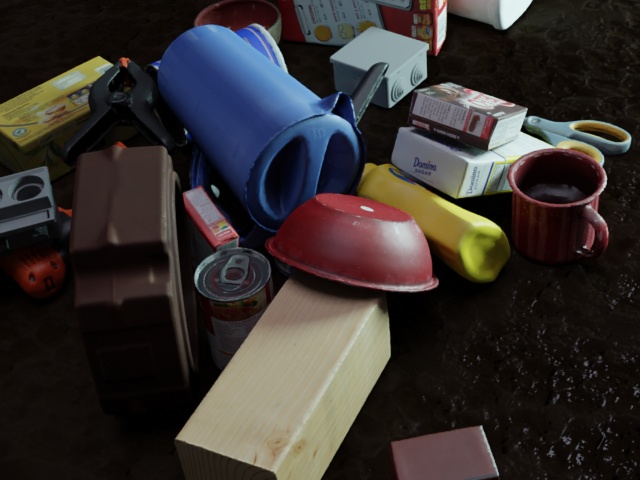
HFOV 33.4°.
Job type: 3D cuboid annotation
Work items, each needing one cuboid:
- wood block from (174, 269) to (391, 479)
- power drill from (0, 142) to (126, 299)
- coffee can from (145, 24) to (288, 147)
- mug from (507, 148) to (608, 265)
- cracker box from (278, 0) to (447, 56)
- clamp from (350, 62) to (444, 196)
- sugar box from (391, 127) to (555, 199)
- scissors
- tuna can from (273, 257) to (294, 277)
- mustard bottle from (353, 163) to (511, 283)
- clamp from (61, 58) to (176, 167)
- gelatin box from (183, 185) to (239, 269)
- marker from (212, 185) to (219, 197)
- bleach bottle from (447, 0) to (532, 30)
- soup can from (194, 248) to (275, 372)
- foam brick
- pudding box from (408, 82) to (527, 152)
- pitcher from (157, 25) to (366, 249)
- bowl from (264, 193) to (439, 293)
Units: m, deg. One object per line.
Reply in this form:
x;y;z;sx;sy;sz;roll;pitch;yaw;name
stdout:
-0.023;0.129;0.891;0.091;0.090;0.205;14;46;22;wood block
-0.272;-0.032;1.140;0.187;0.057;0.185;-32;51;-22;power drill
-0.120;-0.182;1.252;0.140;0.103;0.103;-26;44;-20;coffee can
0.236;-0.025;1.036;0.093;0.081;0.117;-27;44;-22;mug
0.054;-0.330;1.351;0.214;0.164;0.072;10;41;18;cracker box
0.016;-0.096;1.146;0.210;0.036;0.164;-17;74;-3;clamp
0.163;-0.082;1.089;0.175;0.048;0.093;-10;32;-43;sugar box
0.241;-0.116;1.191;0.202;0.016;0.096;12;45;21;scissors
-0.007;0.001;1.078;0.086;0.034;0.086;-4;41;3;tuna can
0.093;-0.028;1.053;0.192;0.096;0.058;34;92;39;mustard bottle
-0.209;-0.141;1.179;0.120;0.039;0.171;5;48;1;clamp
-0.108;0.003;1.038;0.030;0.089;0.073;-25;58;-22;gelatin box
-0.132;-0.014;1.125;0.020;0.020;0.121;5;42;13;marker
0.155;-0.351;1.439;0.251;0.068;0.102;19;47;30;bleach bottle
-0.072;0.067;0.960;0.068;0.102;0.068;-4;41;3;soup can
0.096;0.187;0.836;0.078;0.053;0.051;-9;41;-5;foam brick
0.147;-0.124;1.062;0.090;0.039;0.113;21;22;20;pudding box
-0.076;-0.114;1.086;0.149;0.145;0.243;-26;45;-18;pitcher
0.034;-0.004;0.962;0.162;0.055;0.162;12;13;-3;bowl
